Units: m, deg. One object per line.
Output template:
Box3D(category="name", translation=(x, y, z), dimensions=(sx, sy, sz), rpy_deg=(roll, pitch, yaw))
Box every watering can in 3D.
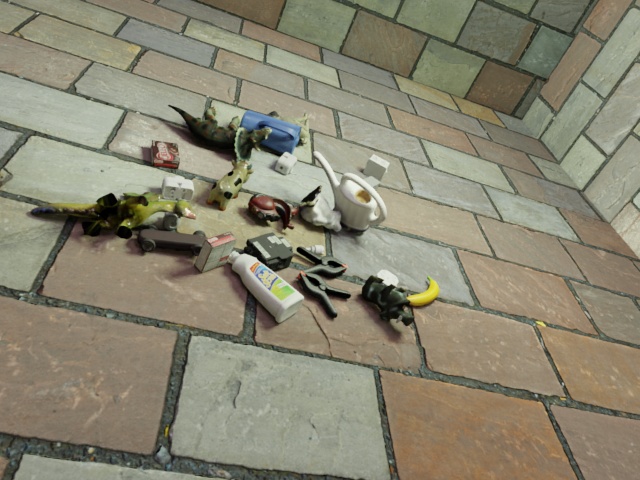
Box3D(category="watering can", translation=(0.094, -0.159, 1.842), dimensions=(0.351, 0.219, 0.105), rpy_deg=(40, 54, 21))

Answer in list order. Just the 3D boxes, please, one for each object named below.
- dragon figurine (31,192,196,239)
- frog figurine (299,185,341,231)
Box3D(category="dragon figurine", translation=(-0.560, -0.093, 1.464), dimensions=(0.410, 0.121, 0.245), rpy_deg=(7, 14, 3))
Box3D(category="frog figurine", translation=(0.006, -0.092, 1.823), dimensions=(0.157, 0.122, 0.140), rpy_deg=(53, 15, -24))
